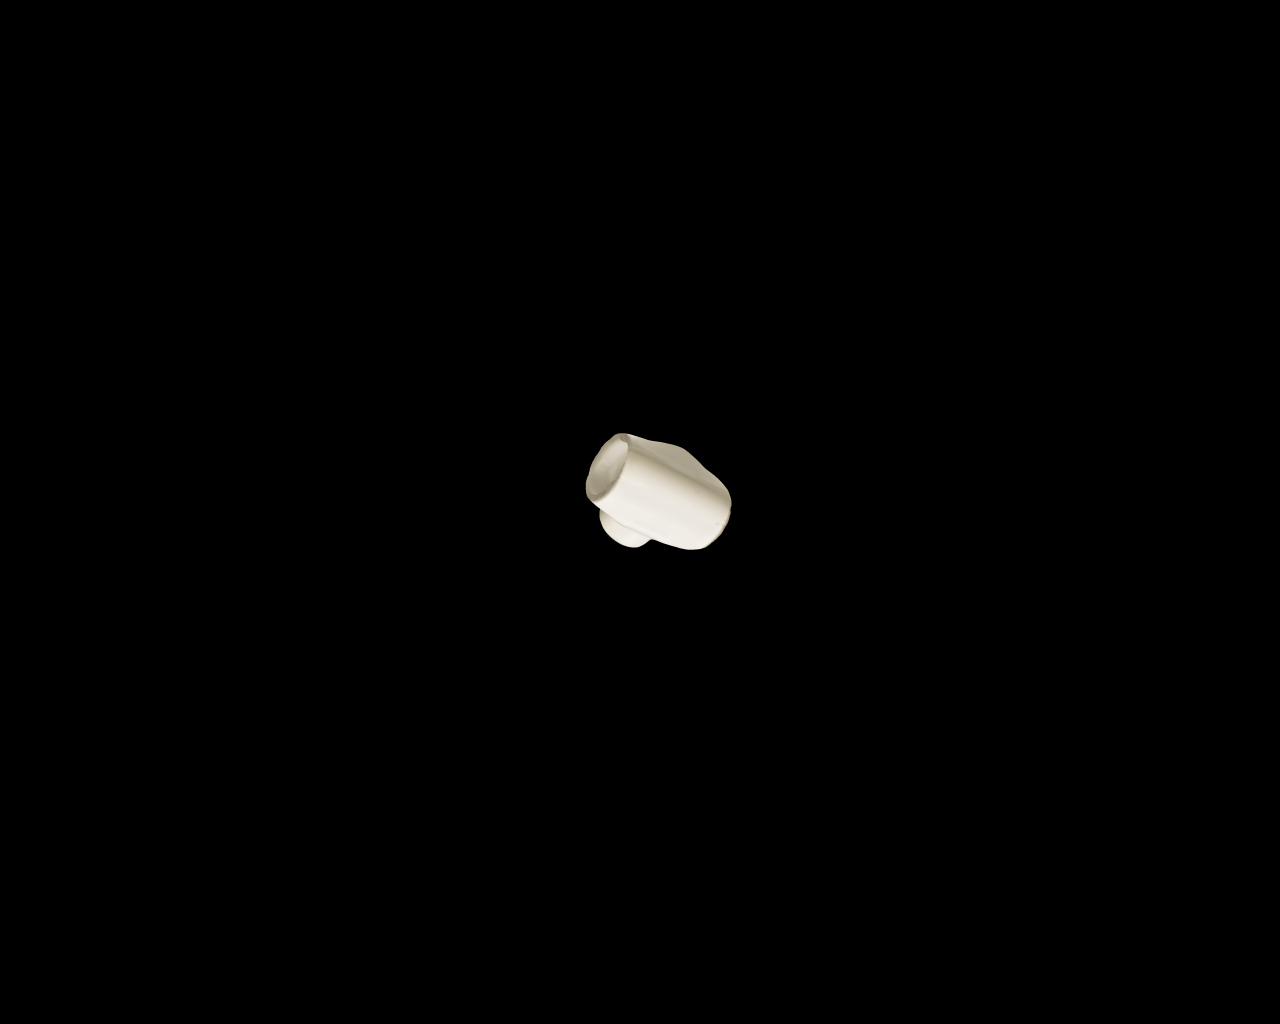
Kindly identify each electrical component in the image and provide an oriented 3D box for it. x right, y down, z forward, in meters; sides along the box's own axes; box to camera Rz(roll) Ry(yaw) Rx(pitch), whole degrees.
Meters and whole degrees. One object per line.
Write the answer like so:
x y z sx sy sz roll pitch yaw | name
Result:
0.001 -0.003 0.650 0.077 0.043 0.079 25 -45 -28 | electrical component
